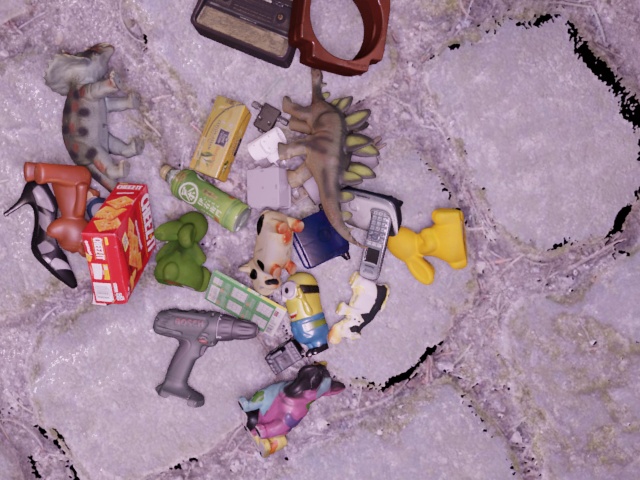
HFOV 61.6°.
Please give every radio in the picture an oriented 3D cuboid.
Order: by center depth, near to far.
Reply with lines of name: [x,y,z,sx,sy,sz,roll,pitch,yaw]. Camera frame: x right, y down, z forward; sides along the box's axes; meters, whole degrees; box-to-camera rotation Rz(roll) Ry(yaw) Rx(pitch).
radio: [-0.153,-0.483,1.185,0.230,0.073,0.131,22,91,0]

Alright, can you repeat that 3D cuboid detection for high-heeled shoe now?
high-heeled shoe: [-0.587,-0.023,1.210,0.145,0.086,0.248,-43,108,-29]

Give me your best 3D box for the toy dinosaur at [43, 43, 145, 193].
toy dinosaur: [-0.499,-0.243,1.176,0.192,0.131,0.404,2,94,14]

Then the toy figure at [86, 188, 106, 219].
toy figure: [-0.503,-0.078,1.201,0.154,0.057,0.064,40,55,3]

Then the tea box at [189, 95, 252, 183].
tea box: [-0.215,-0.218,1.173,0.068,0.098,0.169,21,92,2]

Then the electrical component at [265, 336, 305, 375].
electrical component: [-0.077,0.250,1.157,0.075,0.119,0.047,-33,89,-2]

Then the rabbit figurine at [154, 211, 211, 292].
rabbit figurine: [-0.300,0.011,1.161,0.121,0.159,0.170,10,75,11]

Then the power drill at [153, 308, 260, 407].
power drill: [-0.265,0.255,1.181,0.232,0.086,0.207,15,94,3]

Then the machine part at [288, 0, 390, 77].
machine part: [0.040,-0.460,1.140,0.201,0.087,0.200,6,93,-27]

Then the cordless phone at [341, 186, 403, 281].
cordless phone: [0.095,-0.014,1.157,0.147,0.088,0.184,16,96,32]

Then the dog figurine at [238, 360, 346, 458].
dog figurine: [-0.055,0.354,1.165,0.219,0.191,0.109,-24,50,-22]

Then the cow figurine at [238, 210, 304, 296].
cow figurine: [-0.110,0.030,1.138,0.127,0.085,0.194,31,120,41]

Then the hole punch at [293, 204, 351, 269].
hole punch: [-0.002,-0.004,1.174,0.116,0.092,0.142,-27,86,-3]

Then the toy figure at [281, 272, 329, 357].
toy figure: [-0.029,0.159,1.173,0.082,0.089,0.180,-24,85,34]

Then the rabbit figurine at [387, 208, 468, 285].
rabbit figurine: [0.230,0.011,1.170,0.173,0.122,0.162,-3,99,15]

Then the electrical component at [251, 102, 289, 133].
electrical component: [-0.120,-0.270,1.209,0.094,0.021,0.063,31,91,1]

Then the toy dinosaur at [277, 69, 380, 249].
toy dinosaur: [0.017,-0.180,1.096,0.199,0.105,0.471,-9,62,13]

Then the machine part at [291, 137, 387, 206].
machine part: [0.040,-0.150,1.177,0.243,0.079,0.079,-33,89,0]

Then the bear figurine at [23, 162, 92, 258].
bear figurine: [-0.541,-0.061,1.123,0.120,0.132,0.195,15,100,46]

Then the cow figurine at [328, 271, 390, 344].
cow figurine: [0.085,0.161,1.182,0.098,0.068,0.167,24,91,-5]
